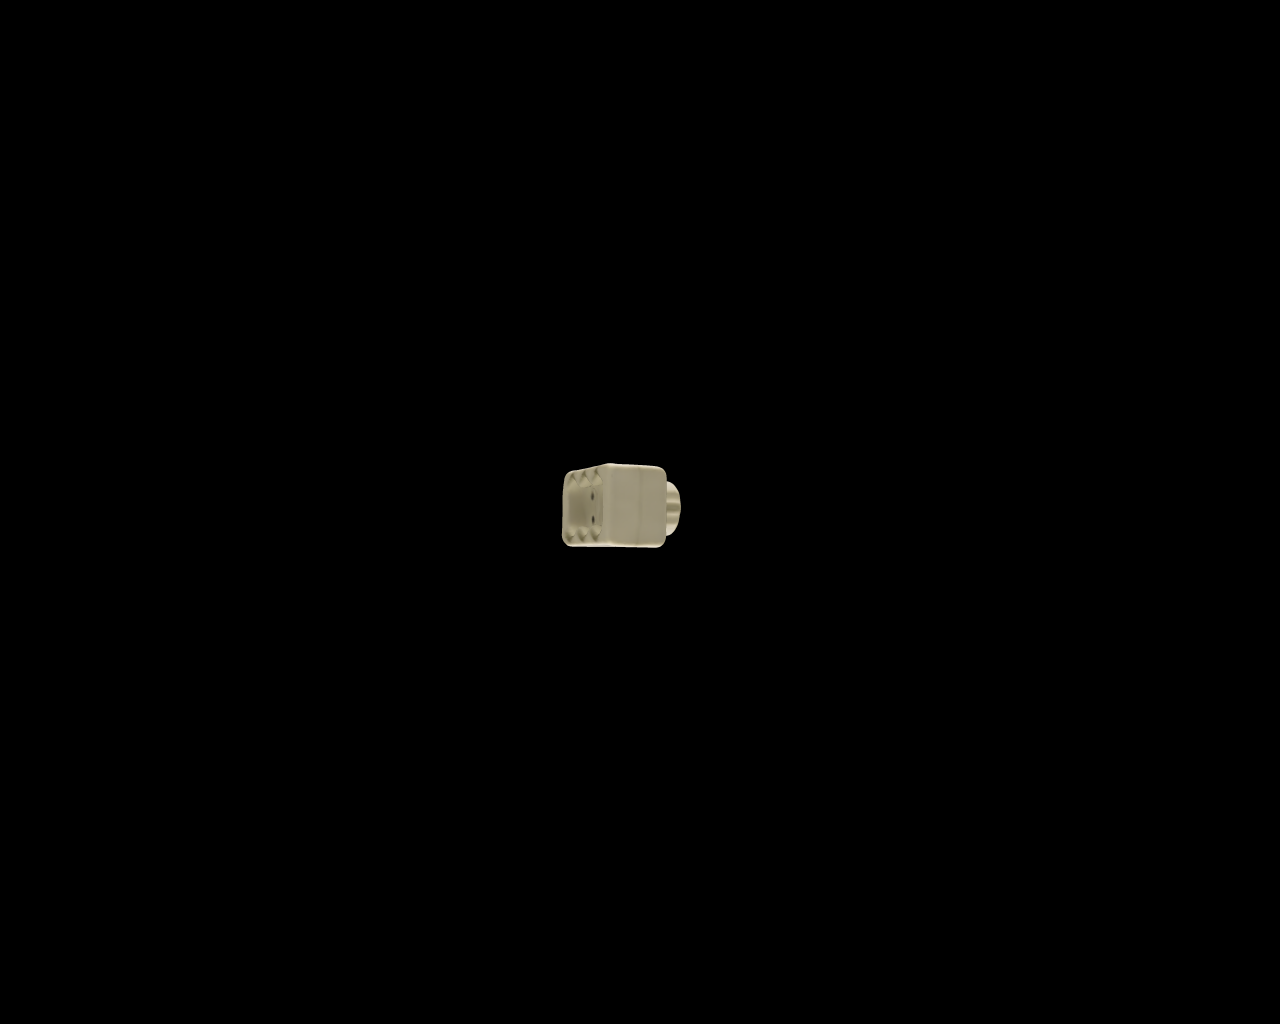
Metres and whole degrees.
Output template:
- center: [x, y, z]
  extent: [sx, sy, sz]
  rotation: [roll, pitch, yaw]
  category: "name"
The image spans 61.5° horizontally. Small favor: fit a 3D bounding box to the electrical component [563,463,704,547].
- center: [0.001, -0.003, 0.650]
  extent: [0.077, 0.047, 0.065]
  rotation: [1, -2, -28]
  category: "electrical component"
